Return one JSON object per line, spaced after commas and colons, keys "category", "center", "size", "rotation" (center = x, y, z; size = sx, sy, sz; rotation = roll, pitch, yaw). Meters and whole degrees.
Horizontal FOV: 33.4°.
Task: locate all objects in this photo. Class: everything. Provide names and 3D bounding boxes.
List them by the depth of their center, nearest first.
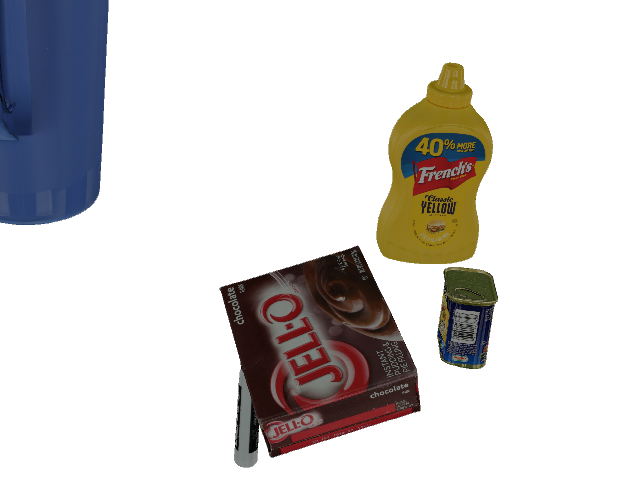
{"category": "pudding box", "center": [-0.002, 0.061, 0.615], "size": [0.090, 0.039, 0.113], "rotation": [-16, 40, -6]}
{"category": "pitcher", "center": [-0.219, -0.134, 0.777], "size": [0.145, 0.243, 0.148], "rotation": [27, 34, 36]}
{"category": "marker", "center": [-0.055, 0.124, 0.818], "size": [0.020, 0.121, 0.020], "rotation": [4, 32, -3]}
{"category": "mustard bottle", "center": [0.110, -0.072, 0.997], "size": [0.096, 0.192, 0.058], "rotation": [2, 28, -7]}
{"category": "can of meat", "center": [0.165, 0.088, 1.214], "size": [0.057, 0.084, 0.102], "rotation": [6, 19, 1]}
